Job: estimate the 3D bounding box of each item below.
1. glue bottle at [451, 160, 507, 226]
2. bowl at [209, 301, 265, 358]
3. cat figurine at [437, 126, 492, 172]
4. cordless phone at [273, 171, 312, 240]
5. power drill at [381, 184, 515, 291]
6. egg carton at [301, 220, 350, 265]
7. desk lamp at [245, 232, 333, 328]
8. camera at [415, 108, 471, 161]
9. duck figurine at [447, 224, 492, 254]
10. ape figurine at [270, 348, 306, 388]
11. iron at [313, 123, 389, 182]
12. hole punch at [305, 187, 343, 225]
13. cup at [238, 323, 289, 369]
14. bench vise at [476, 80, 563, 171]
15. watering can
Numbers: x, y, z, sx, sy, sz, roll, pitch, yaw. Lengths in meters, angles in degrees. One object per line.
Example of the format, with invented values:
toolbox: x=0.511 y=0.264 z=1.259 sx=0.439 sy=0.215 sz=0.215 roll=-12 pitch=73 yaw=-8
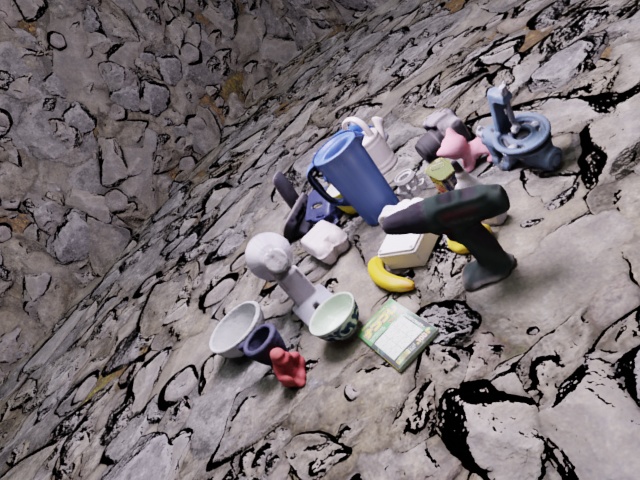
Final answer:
glue bottle: x=0.316 y=-0.100 z=1.184 sx=0.077 sy=0.173 sz=0.037 roll=-3 pitch=45 yaw=52
bowl: x=-0.197 y=0.241 z=1.464 sx=0.167 sy=0.075 sz=0.167 roll=-32 pitch=27 yaw=19
cat figurine: x=0.355 y=-0.231 z=1.402 sx=0.127 sy=0.118 sz=0.067 roll=-28 pitch=29 yaw=26
cordless phone: x=-0.100 y=-0.107 z=1.752 sx=0.094 sy=0.185 sz=0.148 roll=-19 pitch=34 yaw=38
power drill: x=0.260 y=-0.006 z=1.072 sx=0.229 sy=0.209 sz=0.075 roll=-27 pitch=29 yaw=27
egg carton: x=0.014 y=0.006 z=1.552 sx=0.107 sy=0.069 sz=0.150 roll=-46 pitch=26 yaw=-9
desk lamp: x=-0.077 y=0.084 z=1.387 sx=0.118 sy=0.214 sz=0.202 roll=-44 pitch=26 yaw=-7
camera: x=0.316 y=-0.291 z=1.569 sx=0.137 sy=0.101 sz=0.143 roll=-40 pitch=26 yaw=2
duck figurine: x=0.297 y=-0.025 z=1.193 sx=0.104 sy=0.086 sz=0.077 roll=-8 pitch=41 yaw=48
ape figurine: x=-0.073 y=0.268 z=1.231 sx=0.076 sy=0.092 sz=0.078 roll=1 pitch=48 yaw=54
iron: x=0.097 y=-0.303 z=1.841 sx=0.258 sy=0.142 sz=0.118 roll=-47 pitch=26 yaw=-12
hole punch: x=0.008 y=-0.094 z=1.692 sx=0.108 sy=0.091 sz=0.101 roll=-13 pitch=37 yaw=44
cup: x=-0.123 y=0.257 z=1.315 sx=0.117 sy=0.095 sz=0.092 roll=-23 pitch=31 yaw=33
bench vise: x=0.396 y=-0.239 z=1.240 sx=0.206 sy=0.220 sz=0.122 roll=0 pitch=47 yaw=54
watering can: x=0.140 y=-0.294 z=1.708 sx=0.100 sy=0.194 sz=0.173 roll=-20 pitch=33 yaw=37
